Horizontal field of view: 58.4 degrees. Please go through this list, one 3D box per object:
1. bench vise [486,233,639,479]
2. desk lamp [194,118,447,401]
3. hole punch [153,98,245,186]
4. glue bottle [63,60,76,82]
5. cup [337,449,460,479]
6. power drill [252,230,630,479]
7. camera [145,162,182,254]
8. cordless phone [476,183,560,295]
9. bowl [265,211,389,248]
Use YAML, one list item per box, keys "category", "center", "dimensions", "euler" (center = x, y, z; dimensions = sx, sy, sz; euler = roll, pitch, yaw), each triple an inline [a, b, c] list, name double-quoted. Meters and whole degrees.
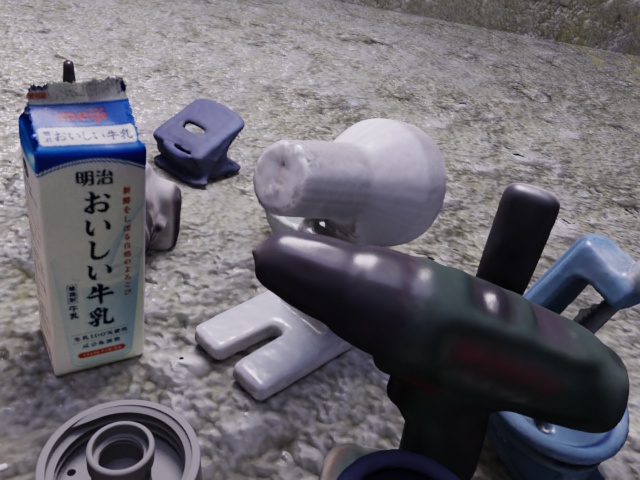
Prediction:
- category: "bench vise"
  center: [0.148, 0.074, 0.433]
  dimensions: [0.206, 0.220, 0.122]
  euler: [33, 38, 31]
- category: "desk lamp"
  center: [0.005, 0.002, 0.510]
  dimensions: [0.117, 0.213, 0.204]
  euler: [32, 37, 31]
- category: "hole punch"
  center: [-0.169, -0.140, 0.801]
  dimensions: [0.108, 0.091, 0.101]
  euler: [30, 36, 28]
- category: "glue bottle"
  center: [-0.281, -0.117, 0.651]
  dimensions: [0.037, 0.173, 0.078]
  euler: [9, 31, -3]
- category: "cup"
  center: [0.056, 0.190, 0.337]
  dimensions: [0.118, 0.095, 0.091]
  euler: [9, 31, -3]
- category: "power drill"
  center: [0.060, 0.104, 0.368]
  dimensions: [0.229, 0.208, 0.075]
  euler: [11, 31, 0]
- category: "camera"
  center: [-0.223, -0.023, 0.587]
  dimensions: [0.143, 0.101, 0.136]
  euler: [7, 32, -7]
- category: "cordless phone"
  center: [0.144, 0.015, 0.560]
  dimensions: [0.147, 0.185, 0.094]
  euler: [20, 33, 15]
- category: "bowl"
  center: [0.012, -0.014, 0.672]
  dimensions: [0.167, 0.075, 0.167]
  euler: [8, 32, -5]
